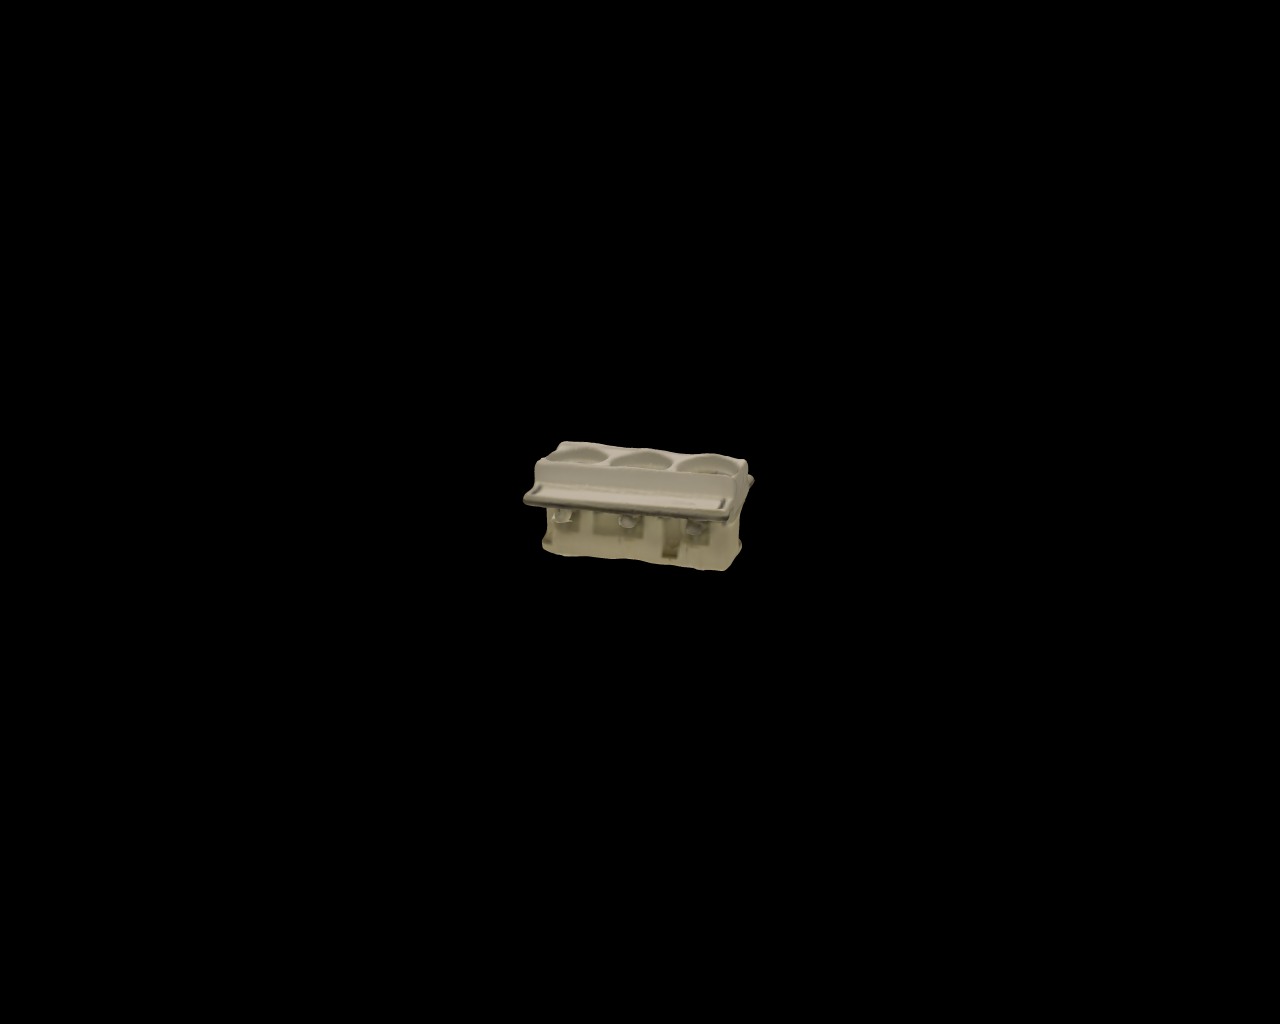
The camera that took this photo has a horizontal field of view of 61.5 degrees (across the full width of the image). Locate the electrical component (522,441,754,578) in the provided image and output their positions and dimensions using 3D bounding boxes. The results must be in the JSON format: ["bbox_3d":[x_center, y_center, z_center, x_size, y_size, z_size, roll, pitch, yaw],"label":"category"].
[{"bbox_3d":[0.001,-0.003,0.650,0.121,0.063,0.079,6,20,16],"label":"electrical component"}]
